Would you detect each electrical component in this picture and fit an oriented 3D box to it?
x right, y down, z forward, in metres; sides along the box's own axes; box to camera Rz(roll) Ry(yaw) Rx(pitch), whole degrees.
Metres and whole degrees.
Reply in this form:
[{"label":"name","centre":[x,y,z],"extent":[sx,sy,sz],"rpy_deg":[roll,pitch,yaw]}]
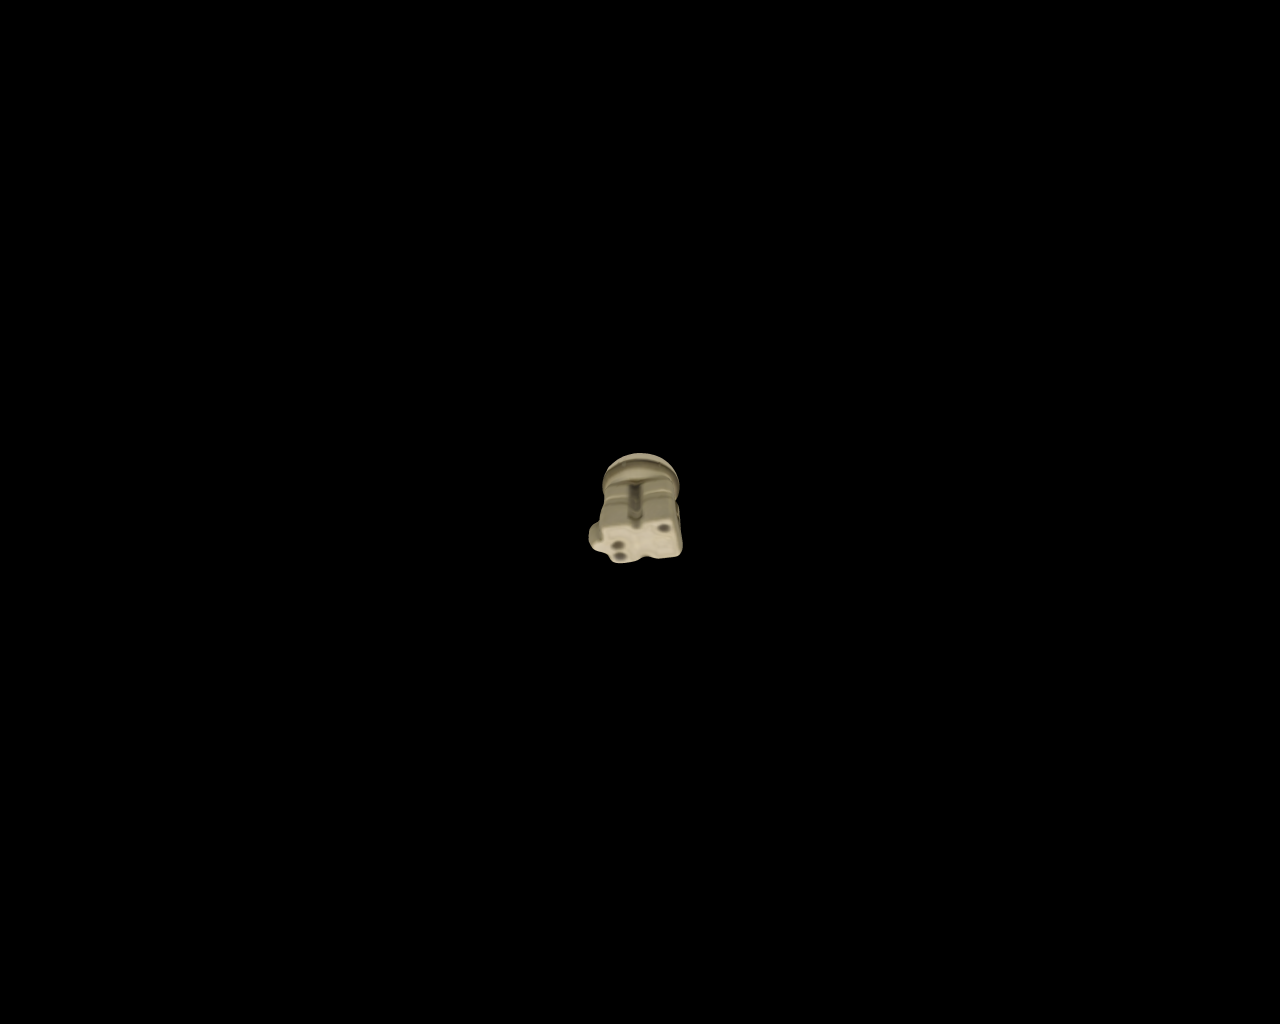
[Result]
[{"label":"electrical component","centre":[0.001,-0.003,0.650],"extent":[0.066,0.055,0.048],"rpy_deg":[-6,-43,7]}]
